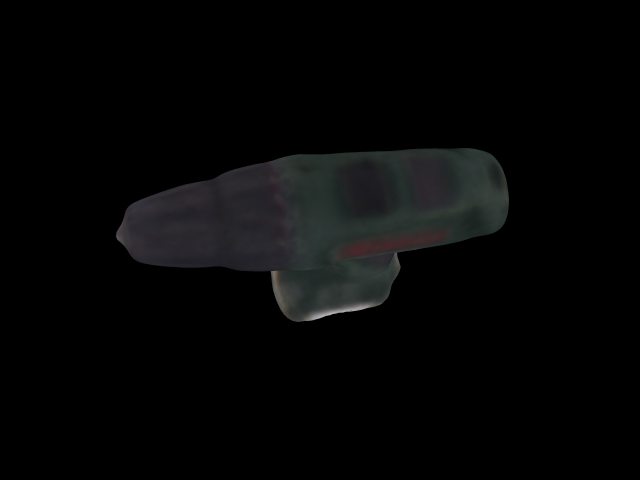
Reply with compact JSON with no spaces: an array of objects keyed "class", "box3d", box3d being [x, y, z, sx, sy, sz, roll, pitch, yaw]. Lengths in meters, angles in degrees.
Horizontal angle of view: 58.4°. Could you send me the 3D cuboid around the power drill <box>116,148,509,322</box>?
[{"class":"power drill","box3d":[0.004,0.001,0.400,0.229,0.208,0.075,-13,74,-3]}]
